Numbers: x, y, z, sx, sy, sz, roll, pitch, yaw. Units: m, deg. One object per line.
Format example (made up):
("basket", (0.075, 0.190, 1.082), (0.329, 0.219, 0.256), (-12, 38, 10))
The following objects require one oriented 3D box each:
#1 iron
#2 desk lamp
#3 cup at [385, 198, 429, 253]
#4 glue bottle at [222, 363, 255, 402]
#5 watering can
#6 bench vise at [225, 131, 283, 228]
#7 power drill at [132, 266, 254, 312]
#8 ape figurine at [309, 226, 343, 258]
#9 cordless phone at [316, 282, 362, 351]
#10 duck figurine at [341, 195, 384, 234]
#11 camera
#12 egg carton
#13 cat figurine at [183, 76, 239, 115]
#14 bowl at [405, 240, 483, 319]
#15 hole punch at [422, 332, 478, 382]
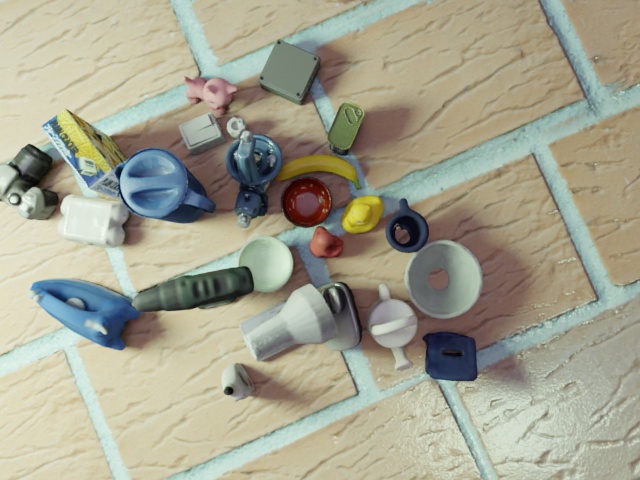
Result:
("iron", (-0.528, 0.146, 1.217), (0.258, 0.141, 0.119), (23, 87, 2))
("desk lamp", (-0.070, 0.181, 1.171), (0.203, 0.213, 0.118), (-28, 86, -1))
("cup", (0.182, -0.028, 1.241), (0.091, 0.095, 0.118), (-8, 86, 1))
("glue bottle", (-0.176, 0.302, 1.185), (0.037, 0.173, 0.078), (-37, 86, -1))
("watering can", (0.153, 0.178, 1.178), (0.101, 0.194, 0.173), (-36, 86, -1))
("bench vise", (-0.134, -0.135, 1.191), (0.121, 0.220, 0.207), (-9, 86, 1))
("power drill", (-0.244, 0.106, 1.182), (0.229, 0.208, 0.076), (-14, 86, 0))
("ape figurine", (0.011, 0.004, 1.243), (0.076, 0.092, 0.078), (-23, 86, 0))
("cordless phone", (0.037, 0.160, 1.185), (0.094, 0.185, 0.147), (-19, 86, 0))
("duck figurine", (0.094, -0.059, 1.249), (0.104, 0.086, 0.077), (-36, 86, -1))
("camera", (-0.645, -0.134, 1.258), (0.143, 0.101, 0.137), (36, 87, 3))
("egg carton", (-0.500, -0.040, 1.265), (0.150, 0.069, 0.107), (8, 86, 1))
("cat figurine", (-0.241, -0.328, 1.257), (0.127, 0.118, 0.067), (23, 87, 3))
("bowl", (0.262, 0.086, 1.242), (0.167, 0.075, 0.167), (0, 86, 1))
("hole punch", (0.277, 0.248, 1.223), (0.108, 0.091, 0.101), (3, 86, 1))
